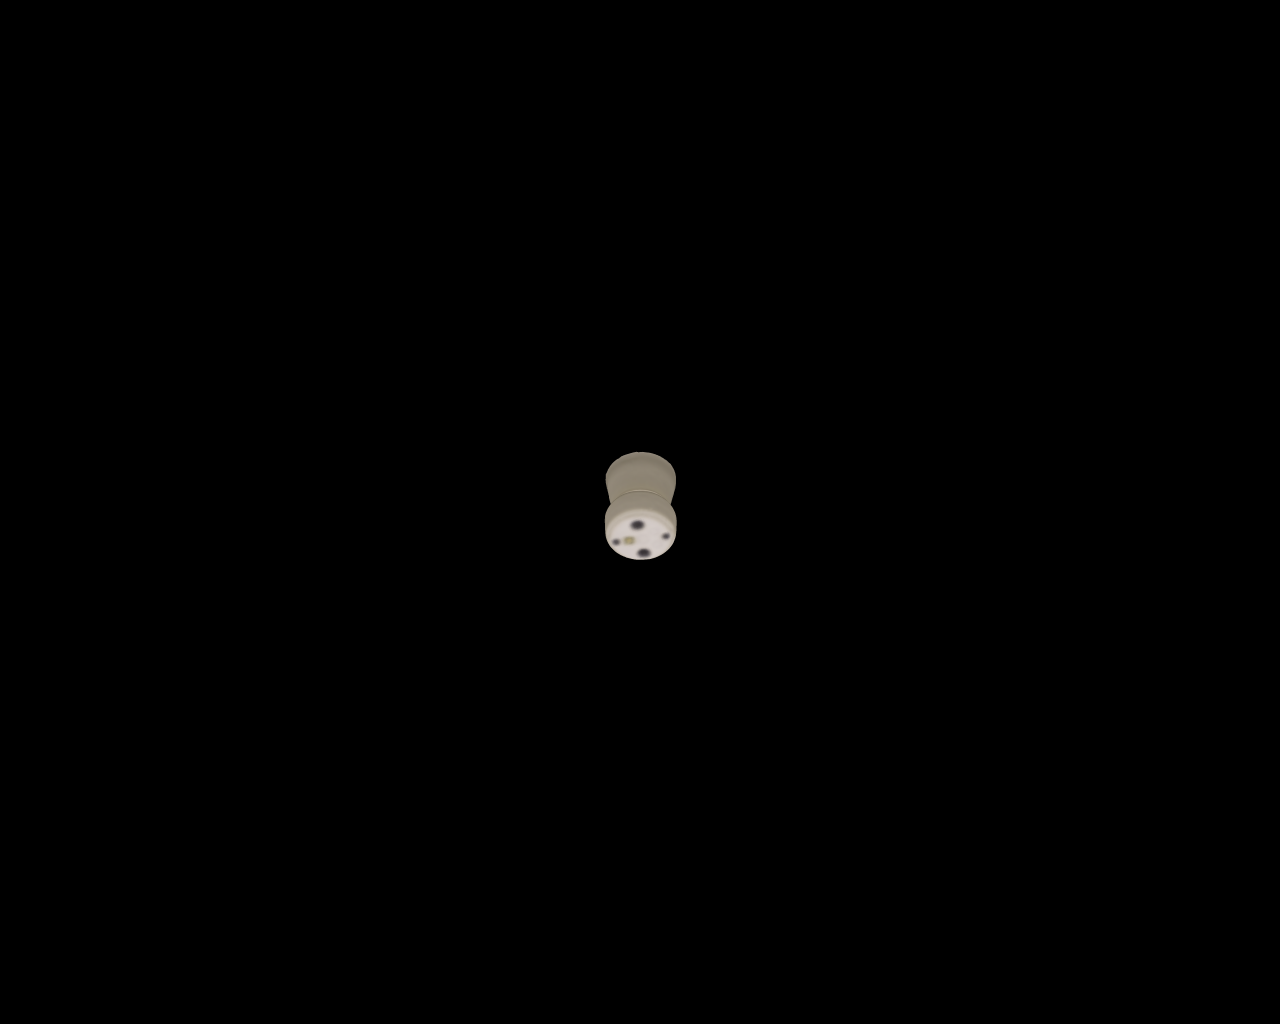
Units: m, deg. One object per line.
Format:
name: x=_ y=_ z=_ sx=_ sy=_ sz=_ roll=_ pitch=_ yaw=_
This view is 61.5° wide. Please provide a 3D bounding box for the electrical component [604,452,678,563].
electrical component: x=0.001 y=-0.003 z=0.650 sx=0.045 sy=0.044 sz=0.055 roll=0 pitch=44 yaw=0
